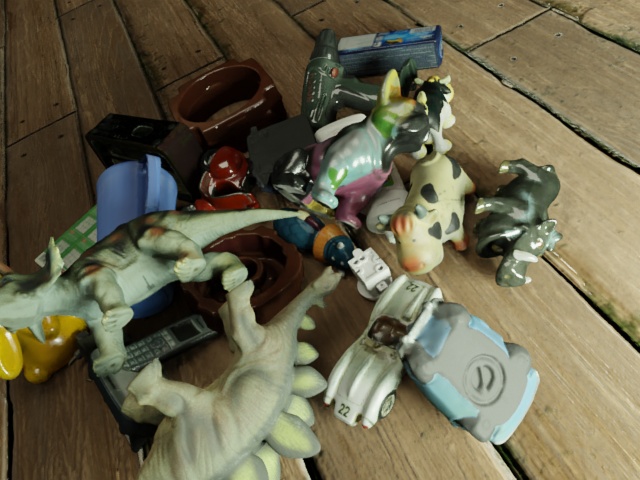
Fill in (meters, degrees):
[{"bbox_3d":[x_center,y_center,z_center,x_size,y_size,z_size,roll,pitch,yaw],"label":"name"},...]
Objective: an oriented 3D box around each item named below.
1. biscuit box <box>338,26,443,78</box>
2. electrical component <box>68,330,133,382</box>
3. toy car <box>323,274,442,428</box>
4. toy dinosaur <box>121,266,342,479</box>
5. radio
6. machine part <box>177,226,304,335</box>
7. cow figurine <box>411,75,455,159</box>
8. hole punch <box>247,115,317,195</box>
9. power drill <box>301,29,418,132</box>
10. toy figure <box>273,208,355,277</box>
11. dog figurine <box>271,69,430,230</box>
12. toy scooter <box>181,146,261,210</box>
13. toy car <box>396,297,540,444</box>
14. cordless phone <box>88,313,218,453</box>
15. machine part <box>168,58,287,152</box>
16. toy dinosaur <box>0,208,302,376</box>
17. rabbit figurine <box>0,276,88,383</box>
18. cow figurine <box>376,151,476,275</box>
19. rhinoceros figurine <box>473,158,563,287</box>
[{"bbox_3d":[0.134,-0.362,1.040,0.203,0.062,0.059,1,51,21],"label":"biscuit box"},{"bbox_3d":[-0.318,0.163,0.783,0.102,0.045,0.078,22,34,31],"label":"electrical component"},{"bbox_3d":[0.079,0.130,0.648,0.074,0.056,0.202,20,60,33],"label":"toy car"},{"bbox_3d":[-0.117,0.207,0.575,0.198,0.105,0.471,41,69,7],"label":"toy dinosaur"},{"bbox_3d":[-0.313,-0.154,0.987,0.230,0.131,0.073,13,55,29],"label":"radio"},{"bbox_3d":[-0.110,0.055,0.770,0.179,0.055,0.179,-6,42,6],"label":"machine part"},{"bbox_3d":[0.179,-0.221,0.881,0.068,0.098,0.167,-4,50,26],"label":"cow figurine"},{"bbox_3d":[-0.056,-0.131,0.891,0.116,0.092,0.142,-17,55,3],"label":"hole punch"},{"bbox_3d":[0.066,-0.286,0.964,0.208,0.086,0.232,10,72,17],"label":"power drill"},{"bbox_3d":[-0.003,-0.003,0.786,0.155,0.064,0.058,27,71,33],"label":"toy figure"},{"bbox_3d":[0.050,-0.134,0.764,0.192,0.108,0.219,25,79,43],"label":"dog figurine"},{"bbox_3d":[-0.149,-0.085,0.906,0.135,0.075,0.184,2,55,22],"label":"toy scooter"},{"bbox_3d":[0.144,0.137,0.581,0.109,0.161,0.103,-55,10,-17],"label":"toy car"},{"bbox_3d":[-0.195,0.172,0.712,0.184,0.088,0.147,-27,44,-29],"label":"cordless phone"},{"bbox_3d":[-0.181,-0.256,1.055,0.201,0.087,0.202,-30,49,-5],"label":"machine part"},{"bbox_3d":[-0.235,0.027,0.695,0.405,0.131,0.192,-31,57,-26],"label":"toy dinosaur"},{"bbox_3d":[-0.440,0.121,0.777,0.122,0.173,0.162,5,49,20],"label":"rabbit figurine"},{"bbox_3d":[0.144,-0.038,0.712,0.086,0.127,0.195,-13,44,38],"label":"cow figurine"},{"bbox_3d":[0.260,-0.022,0.705,0.112,0.073,0.190,19,58,20],"label":"rhinoceros figurine"}]
